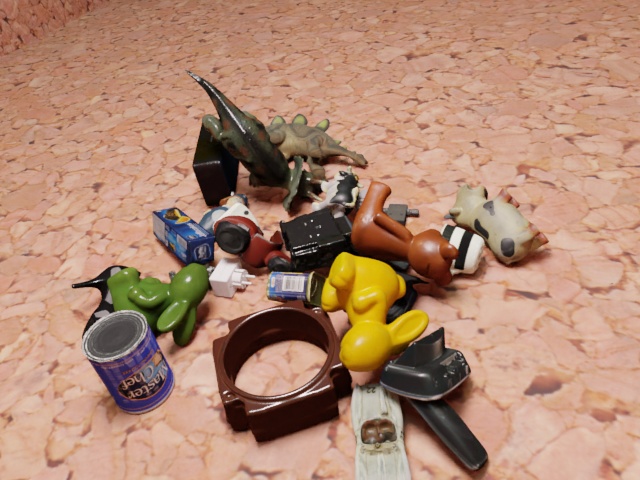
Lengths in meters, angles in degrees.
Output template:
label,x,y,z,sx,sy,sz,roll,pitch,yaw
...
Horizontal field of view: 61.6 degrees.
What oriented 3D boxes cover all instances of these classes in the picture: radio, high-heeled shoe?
label,x,y,z,sx,sy,sz,roll,pitch,yaw
radio,-0.255,-0.195,1.340,0.073,0.130,0.230,-8,40,4
high-heeled shoe,-0.378,0.146,1.029,0.145,0.086,0.249,-4,47,-43

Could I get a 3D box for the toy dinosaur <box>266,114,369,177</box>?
label,x,y,z,sx,sy,sz,roll,pitch,yaw
toy dinosaur,-0.093,-0.258,1.411,0.472,0.104,0.198,15,37,16

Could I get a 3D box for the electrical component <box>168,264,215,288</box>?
label,x,y,z,sx,sy,sz,roll,pitch,yaw
electrical component,-0.251,0.075,1.081,0.102,0.045,0.078,0,42,12

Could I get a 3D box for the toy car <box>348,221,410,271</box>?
label,x,y,z,sx,sy,sz,roll,pitch,yaw
toy car,0.092,0.012,1.078,0.202,0.053,0.089,19,44,33

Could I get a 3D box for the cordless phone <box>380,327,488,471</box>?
label,x,y,z,sx,sy,sz,roll,pitch,yaw
cordless phone,0.189,0.229,0.780,0.184,0.088,0.146,50,30,21

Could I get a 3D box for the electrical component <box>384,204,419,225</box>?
label,x,y,z,sx,sy,sz,roll,pitch,yaw
electrical component,0.166,-0.052,1.160,0.094,0.021,0.063,3,41,14

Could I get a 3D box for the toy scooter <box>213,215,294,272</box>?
label,x,y,z,sx,sy,sz,roll,pitch,yaw
toy scooter,-0.126,0.003,1.089,0.184,0.075,0.135,32,21,-10

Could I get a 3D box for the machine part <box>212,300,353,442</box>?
label,x,y,z,sx,sy,sz,roll,pitch,yaw
machine part,-0.063,0.199,0.859,0.201,0.087,0.202,-16,41,-7

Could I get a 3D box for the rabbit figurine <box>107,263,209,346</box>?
label,x,y,z,sx,sy,sz,roll,pitch,yaw
rabbit figurine,-0.280,0.106,0.974,0.170,0.121,0.159,-24,57,7

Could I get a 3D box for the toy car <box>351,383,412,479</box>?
label,x,y,z,sx,sy,sz,roll,pitch,yaw
toy car,0.083,0.286,0.743,0.074,0.056,0.202,-6,39,4

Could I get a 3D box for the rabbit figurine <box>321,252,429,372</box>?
label,x,y,z,sx,sy,sz,roll,pitch,yaw
rabbit figurine,0.076,0.126,0.828,0.162,0.121,0.173,18,48,-13

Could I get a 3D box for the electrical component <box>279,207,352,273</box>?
label,x,y,z,sx,sy,sz,roll,pitch,yaw
electrical component,-0.002,-0.003,1.038,0.134,0.058,0.115,-16,42,-9

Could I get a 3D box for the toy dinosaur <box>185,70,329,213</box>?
label,x,y,z,sx,sy,sz,roll,pitch,yaw
toy dinosaur,-0.140,-0.201,1.188,0.131,0.404,0.192,-52,37,-7

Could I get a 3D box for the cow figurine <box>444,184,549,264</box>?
label,x,y,z,sx,sy,sz,roll,pitch,yaw
cow figurine,0.331,-0.036,1.047,0.127,0.085,0.195,-41,52,16

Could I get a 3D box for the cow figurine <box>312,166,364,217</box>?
label,x,y,z,sx,sy,sz,roll,pitch,yaw
cow figurine,0.053,-0.110,1.175,0.098,0.068,0.167,-26,26,36

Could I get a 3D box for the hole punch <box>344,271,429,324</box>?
label,x,y,z,sx,sy,sz,roll,pitch,yaw
hole punch,0.111,0.094,0.958,0.142,0.092,0.115,11,6,26

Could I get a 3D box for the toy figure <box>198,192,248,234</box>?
label,x,y,z,sx,sy,sz,roll,pitch,yaw
toy figure,-0.214,-0.058,1.225,0.058,0.064,0.154,3,41,45

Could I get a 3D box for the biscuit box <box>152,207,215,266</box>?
label,x,y,z,sx,sy,sz,roll,pitch,yaw
biscuit box,-0.295,-0.010,1.154,0.063,0.059,0.203,-12,28,-35

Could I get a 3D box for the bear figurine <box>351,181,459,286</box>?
label,x,y,z,sx,sy,sz,roll,pitch,yaw
bear figurine,0.160,-0.008,0.968,0.196,0.120,0.132,15,54,19
